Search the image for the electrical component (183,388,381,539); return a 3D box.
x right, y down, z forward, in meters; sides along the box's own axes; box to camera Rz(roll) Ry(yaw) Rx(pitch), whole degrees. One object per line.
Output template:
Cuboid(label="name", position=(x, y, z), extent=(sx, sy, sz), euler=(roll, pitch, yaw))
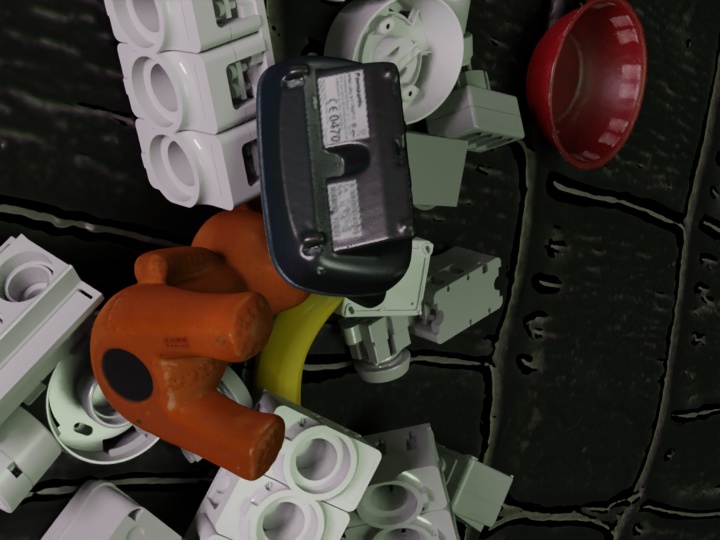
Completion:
Cuboid(label="electrical component", position=(-0.061, 0.176, 0.780), extent=(0.089, 0.062, 0.150), euler=(29, 87, -20))

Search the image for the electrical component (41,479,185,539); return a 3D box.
Cuboid(label="electrical component", position=(-0.180, 0.209, 0.728), extent=(0.113, 0.057, 0.078), euler=(-55, 135, -19))

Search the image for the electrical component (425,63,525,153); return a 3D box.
Cuboid(label="electrical component", position=(0.093, -0.144, 0.905), extent=(0.083, 0.047, 0.075), euler=(-1, 78, -54))

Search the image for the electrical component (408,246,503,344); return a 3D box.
Cuboid(label="electrical component", position=(0.074, 0.019, 0.936), extent=(0.089, 0.056, 0.050), euler=(-27, 122, -39))

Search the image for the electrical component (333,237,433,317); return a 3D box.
Cuboid(label="electrical component", position=(0.000, 0.000, 0.852), extent=(0.096, 0.061, 0.061), euler=(1, 103, -39))

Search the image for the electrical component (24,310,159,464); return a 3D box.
Cuboid(label="electrical component", position=(-0.170, 0.077, 0.708), extent=(0.099, 0.064, 0.099), euler=(-6, 101, -33))

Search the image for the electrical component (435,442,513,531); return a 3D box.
Cuboid(label="electrical component", position=(0.088, 0.201, 1.008), extent=(0.096, 0.062, 0.061), euler=(33, 79, -47))

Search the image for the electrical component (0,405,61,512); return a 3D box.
Cuboid(label="electrical component", position=(-0.218, 0.112, 0.659), extent=(0.047, 0.055, 0.055), euler=(-50, 134, -28))

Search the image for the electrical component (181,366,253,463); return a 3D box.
Cuboid(label="electrical component", position=(-0.112, 0.098, 0.774), extent=(0.055, 0.048, 0.066), euler=(-36, 127, -25))

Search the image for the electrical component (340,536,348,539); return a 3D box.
Cuboid(label="electrical component", position=(-0.038, 0.241, 0.891), extent=(0.058, 0.057, 0.078), euler=(-45, 131, -27))

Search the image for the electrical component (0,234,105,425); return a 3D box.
Cuboid(label="electrical component", position=(-0.214, 0.048, 0.626), extent=(0.121, 0.079, 0.063), euler=(-50, 153, -23))

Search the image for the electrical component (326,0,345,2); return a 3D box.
Cuboid(label="electrical component", position=(0.001, -0.232, 0.773), extent=(0.078, 0.058, 0.057), euler=(-30, 126, -37))

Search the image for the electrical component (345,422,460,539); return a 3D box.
Cuboid(label="electrical component", position=(0.034, 0.215, 0.923), extent=(0.089, 0.061, 0.150), euler=(-12, 122, 5))

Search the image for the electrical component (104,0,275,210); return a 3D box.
Cuboid(label="electrical component", position=(-0.104, -0.121, 0.673), extent=(0.062, 0.089, 0.150), euler=(-31, 124, -37))

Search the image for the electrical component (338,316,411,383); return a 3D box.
Cuboid(label="electrical component", position=(0.015, 0.060, 0.896), extent=(0.066, 0.048, 0.055), euler=(-29, 115, -38))

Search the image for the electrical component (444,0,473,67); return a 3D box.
Cuboid(label="electrical component", position=(0.068, -0.194, 0.866), extent=(0.045, 0.045, 0.055), euler=(-25, 121, -39))

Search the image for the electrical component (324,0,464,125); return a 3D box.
Cuboid(label="electrical component", position=(0.023, -0.160, 0.815), extent=(0.099, 0.064, 0.099), euler=(-18, 115, -43))
